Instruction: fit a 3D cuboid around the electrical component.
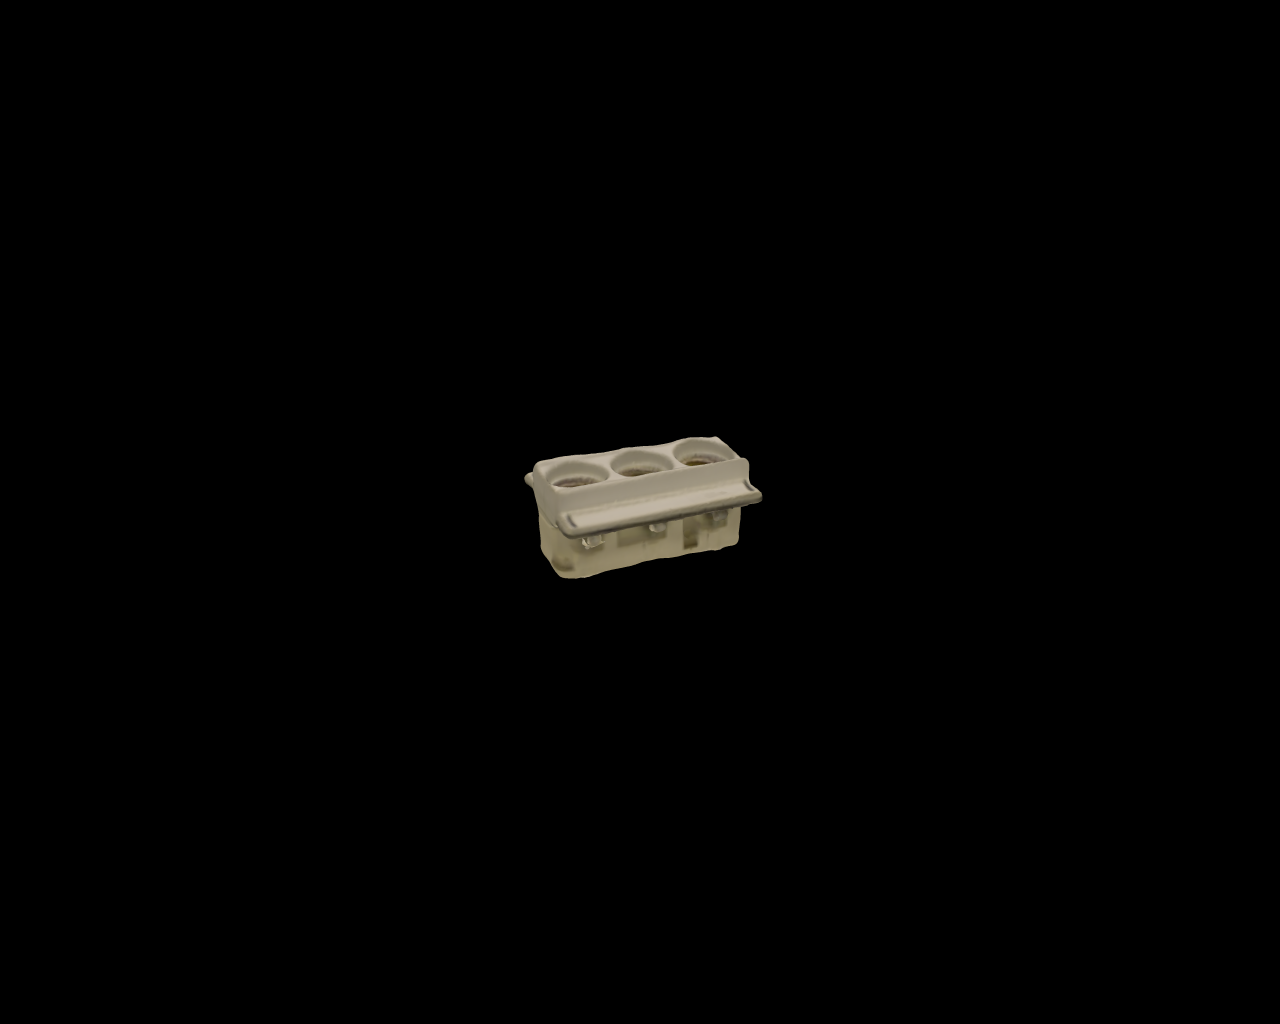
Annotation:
[{"bbox_3d":[0.001,-0.003,0.650,0.121,0.063,0.079,-10,28,-20],"label":"electrical component"}]
